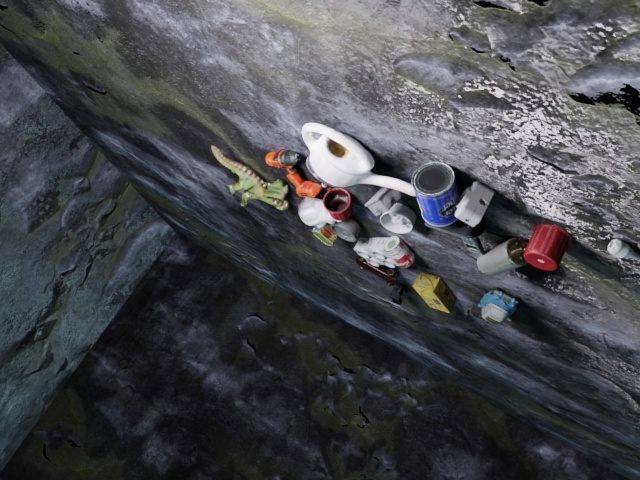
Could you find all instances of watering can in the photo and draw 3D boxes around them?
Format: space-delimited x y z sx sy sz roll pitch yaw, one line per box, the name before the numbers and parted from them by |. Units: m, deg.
watering can | 0.091 -0.194 1.392 0.347 0.105 0.222 34 164 -5

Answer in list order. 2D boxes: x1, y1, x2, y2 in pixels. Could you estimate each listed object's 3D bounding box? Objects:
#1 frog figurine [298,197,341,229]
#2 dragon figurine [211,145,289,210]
frog figurine | 0.006 -0.091 1.814 0.161 0.124 0.134 36 146 28
dragon figurine | -0.228 -0.221 1.945 0.243 0.124 0.403 5 155 21
